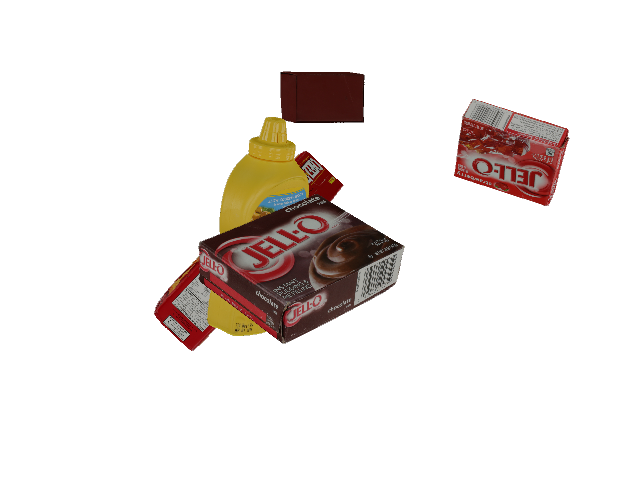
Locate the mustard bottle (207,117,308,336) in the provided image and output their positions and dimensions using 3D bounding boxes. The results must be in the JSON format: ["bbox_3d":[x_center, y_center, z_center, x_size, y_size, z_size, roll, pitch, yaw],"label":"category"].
[{"bbox_3d":[-0.051,-0.015,0.955,0.058,0.192,0.096,21,22,34],"label":"mustard bottle"}]

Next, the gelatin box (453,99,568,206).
[{"bbox_3d":[0.163,-0.074,0.919,0.089,0.030,0.073,21,-36,16],"label":"gelatin box"}]

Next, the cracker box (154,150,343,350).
[{"bbox_3d":[-0.083,0.008,1.231,0.214,0.072,0.164,-45,5,26],"label":"cracker box"}]

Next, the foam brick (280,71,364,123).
[{"bbox_3d":[0.002,-0.150,1.122,0.078,0.051,0.053,-3,12,-19],"label":"foam brick"}]

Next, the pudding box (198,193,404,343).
[{"bbox_3d":[-0.013,0.016,0.731,0.113,0.039,0.090,-23,43,-38],"label":"pudding box"}]
